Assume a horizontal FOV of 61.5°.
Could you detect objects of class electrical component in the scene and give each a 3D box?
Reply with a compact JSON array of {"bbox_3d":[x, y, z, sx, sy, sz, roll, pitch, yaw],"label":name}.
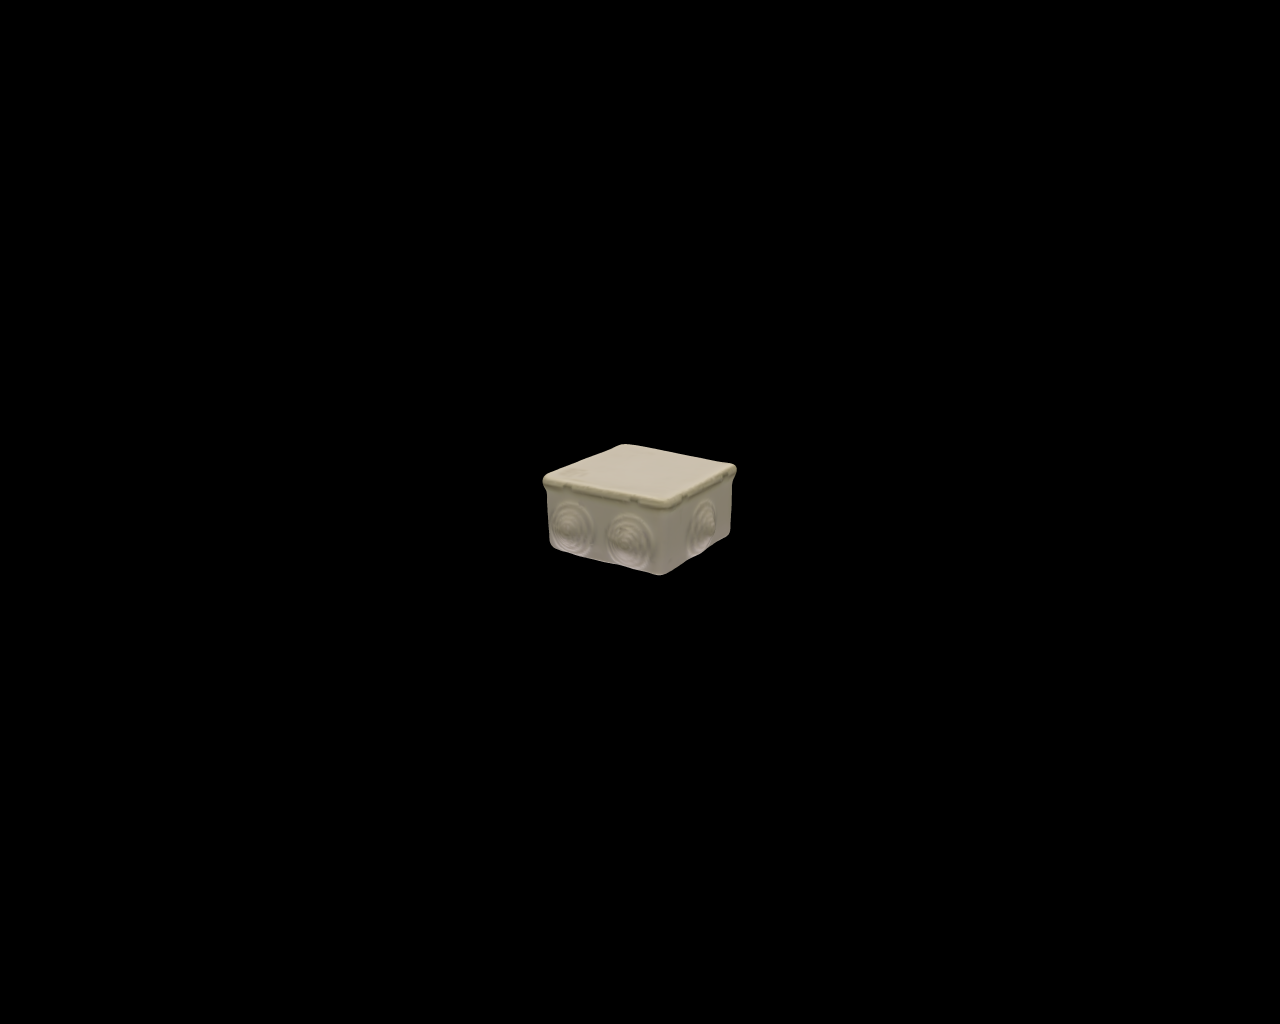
[{"bbox_3d":[0.001,-0.003,0.650,0.100,0.048,0.100,12,23,31],"label":"electrical component"}]
